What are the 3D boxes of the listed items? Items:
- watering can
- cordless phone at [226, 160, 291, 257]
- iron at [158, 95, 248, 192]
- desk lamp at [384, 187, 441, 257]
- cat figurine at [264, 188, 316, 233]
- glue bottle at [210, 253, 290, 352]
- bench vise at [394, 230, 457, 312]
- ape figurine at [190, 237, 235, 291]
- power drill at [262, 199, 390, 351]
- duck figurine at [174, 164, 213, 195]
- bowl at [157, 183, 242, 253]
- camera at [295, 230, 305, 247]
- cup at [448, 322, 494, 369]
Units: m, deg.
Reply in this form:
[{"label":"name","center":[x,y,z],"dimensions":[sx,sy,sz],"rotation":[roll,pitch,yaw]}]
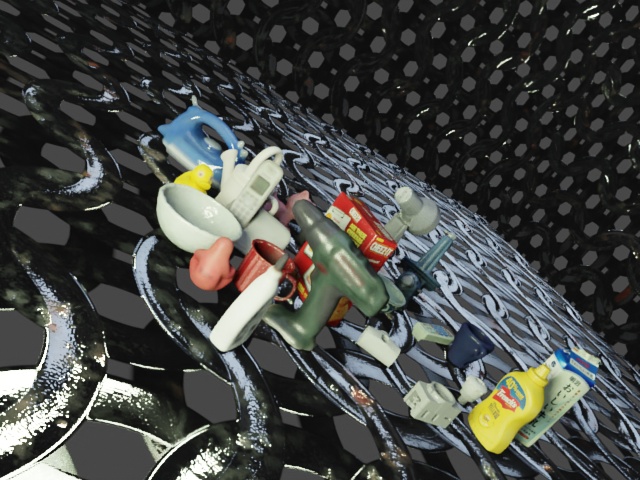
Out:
[{"label":"watering can","center":[-0.152,-0.125,1.231],"dimensions":[0.173,0.194,0.101],"rotation":[35,18,-2]},{"label":"cordless phone","center":[-0.110,-0.054,1.145],"dimensions":[0.147,0.185,0.094],"rotation":[37,18,2]},{"label":"iron","center":[-0.253,-0.223,1.375],"dimensions":[0.258,0.141,0.119],"rotation":[38,18,7]},{"label":"desk lamp","center":[0.247,-0.057,1.755],"dimensions":[0.204,0.213,0.117],"rotation":[17,26,-45]},{"label":"cat figurine","center":[-0.075,-0.083,1.389],"dimensions":[0.128,0.117,0.067],"rotation":[29,19,-22]},{"label":"glue bottle","center":[-0.093,0.087,0.844],"dimensions":[0.037,0.173,0.078],"rotation":[41,18,15]},{"label":"bench vise","center":[0.270,0.079,1.447],"dimensions":[0.121,0.219,0.207],"rotation":[35,18,-2]},{"label":"ape figurine","center":[-0.173,0.035,0.959],"dimensions":[0.078,0.092,0.076],"rotation":[37,18,3]},{"label":"power drill","center":[-0.005,0.074,0.978],"dimensions":[0.229,0.208,0.076],"rotation":[39,18,9]},{"label":"duck figurine","center":[-0.258,-0.122,1.205],"dimensions":[0.078,0.086,0.104],"rotation":[21,23,-38]},{"label":"bowl","center":[-0.229,-0.025,1.036],"dimensions":[0.168,0.074,0.167],"rotation":[32,18,-12]},{"label":"camera","center":[0.012,0.005,1.357],"dimensions":[0.143,0.100,0.137],"rotation":[40,18,11]},{"label":"cup","center":[0.348,0.261,1.338],"dimensions":[0.092,0.095,0.117],"rotation":[32,18,-12]}]
